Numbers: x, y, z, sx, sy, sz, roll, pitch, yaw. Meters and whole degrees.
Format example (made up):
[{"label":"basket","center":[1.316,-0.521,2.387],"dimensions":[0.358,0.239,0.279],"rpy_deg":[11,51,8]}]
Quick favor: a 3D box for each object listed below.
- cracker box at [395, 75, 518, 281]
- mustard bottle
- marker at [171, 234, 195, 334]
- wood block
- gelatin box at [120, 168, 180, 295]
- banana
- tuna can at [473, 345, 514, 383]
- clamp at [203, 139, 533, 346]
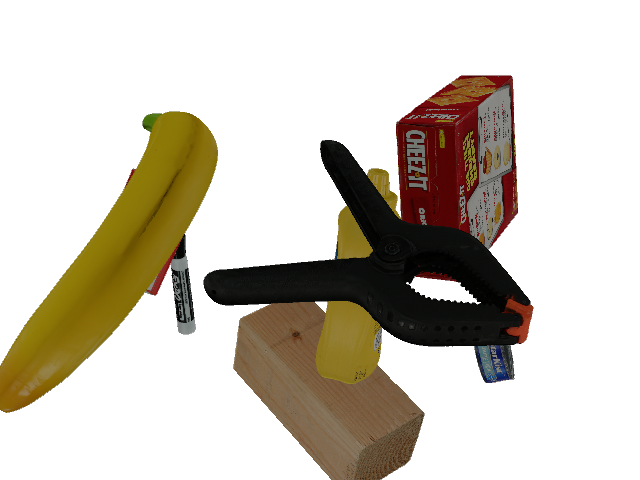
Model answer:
[{"label":"cracker box","center":[0.147,-0.073,1.125],"dimensions":[0.072,0.164,0.213],"rpy_deg":[4,22,25]},{"label":"mustard bottle","center":[0.038,0.028,0.974],"dimensions":[0.058,0.192,0.096],"rpy_deg":[14,21,13]},{"label":"marker","center":[-0.144,0.043,1.102],"dimensions":[0.020,0.121,0.020],"rpy_deg":[-2,30,1]},{"label":"wood block","center":[0.005,0.161,1.147],"dimensions":[0.090,0.090,0.206],"rpy_deg":[-24,52,-31]},{"label":"gelatin box","center":[-0.142,-0.009,0.855],"dimensions":[0.030,0.073,0.089],"rpy_deg":[19,14,-33]},{"label":"banana","center":[-0.093,-0.002,0.518],"dimensions":[0.037,0.197,0.070],"rpy_deg":[40,-43,-20]},{"label":"tuna can","center":[0.203,0.124,1.257],"dimensions":[0.034,0.086,0.086],"rpy_deg":[-12,-3,14]},{"label":"clamp","center":[0.038,0.022,0.716],"dimensions":[0.210,0.036,0.164],"rpy_deg":[30,57,25]}]
